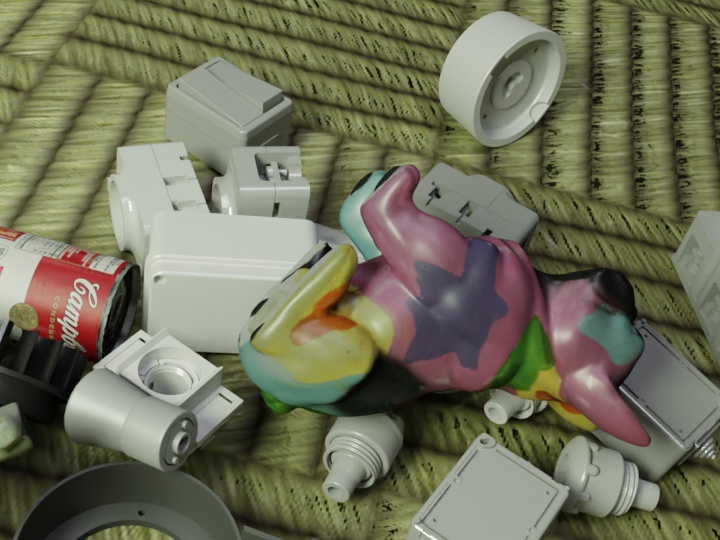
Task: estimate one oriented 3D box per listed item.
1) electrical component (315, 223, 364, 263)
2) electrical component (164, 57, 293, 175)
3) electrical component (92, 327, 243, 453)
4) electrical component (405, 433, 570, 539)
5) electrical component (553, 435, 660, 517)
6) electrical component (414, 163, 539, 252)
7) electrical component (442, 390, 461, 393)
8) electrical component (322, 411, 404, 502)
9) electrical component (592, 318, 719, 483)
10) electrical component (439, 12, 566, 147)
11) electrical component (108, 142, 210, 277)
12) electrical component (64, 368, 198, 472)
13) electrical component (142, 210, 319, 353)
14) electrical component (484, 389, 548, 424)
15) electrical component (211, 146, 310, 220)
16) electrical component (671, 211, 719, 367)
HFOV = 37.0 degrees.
[{"bbox_3d":[0.000,0.000,0.759,0.081,0.043,0.043,19,45,5],"label":"electrical component"},{"bbox_3d":[-0.108,-0.124,0.842,0.096,0.061,0.062,33,48,18],"label":"electrical component"},{"bbox_3d":[-0.115,0.078,0.640,0.081,0.063,0.042,33,44,17],"label":"electrical component"},{"bbox_3d":[0.073,0.147,0.620,0.062,0.061,0.096,32,47,18],"label":"electrical component"},{"bbox_3d":[0.154,0.133,0.667,0.062,0.048,0.048,18,44,-6],"label":"electrical component"},{"bbox_3d":[0.082,-0.035,0.809,0.089,0.050,0.055,30,47,16],"label":"electrical component"},{"bbox_3d":[0.056,0.045,0.720,0.078,0.058,0.057,2,43,-12],"label":"electrical component"},{"bbox_3d":[-0.002,0.111,0.649,0.043,0.043,0.062,24,46,10],"label":"electrical component"},{"bbox_3d":[0.191,0.093,0.707,0.062,0.061,0.096,-32,68,-36],"label":"electrical component"},{"bbox_3d":[0.115,-0.165,0.909,0.108,0.108,0.060,-24,50,-32],"label":"electrical component"},{"bbox_3d":[-0.145,-0.044,0.762,0.056,0.050,0.089,-8,49,-21],"label":"electrical component"},{"bbox_3d":[-0.122,0.084,0.588,0.065,0.044,0.044,17,43,24],"label":"electrical component"},{"bbox_3d":[-0.084,0.010,0.705,0.113,0.078,0.057,3,43,-10],"label":"electrical component"},{"bbox_3d":[0.106,0.077,0.710,0.043,0.043,0.062,35,49,20],"label":"electrical component"},{"bbox_3d":[-0.072,-0.038,0.746,0.056,0.089,0.050,-2,47,-16],"label":"electrical component"},{"bbox_3d":[0.306,0.025,0.797,0.089,0.061,0.150,2,46,-12],"label":"electrical component"}]
